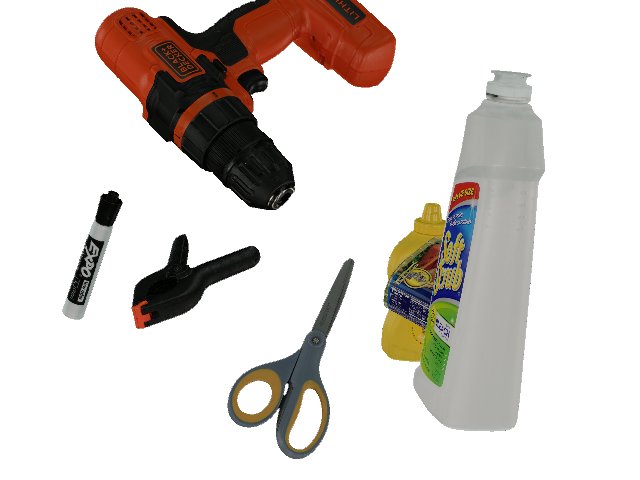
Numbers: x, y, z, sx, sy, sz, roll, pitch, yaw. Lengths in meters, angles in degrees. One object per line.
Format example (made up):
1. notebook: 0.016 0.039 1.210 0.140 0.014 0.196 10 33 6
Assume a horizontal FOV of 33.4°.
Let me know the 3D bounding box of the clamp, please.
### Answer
1. clamp: -0.148 0.045 1.222 0.120 0.039 0.171 -1 32 26

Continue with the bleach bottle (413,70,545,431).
1. bleach bottle: 0.119 0.004 0.770 0.068 0.251 0.102 3 14 -9

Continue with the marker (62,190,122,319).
1. marker: -0.194 0.012 0.909 0.020 0.121 0.020 20 21 -8

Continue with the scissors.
1. scissors: -0.025 0.093 0.935 0.096 0.201 0.016 11 -33 -6

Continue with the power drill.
1. power drill: -0.036 -0.116 0.748 0.187 0.184 0.057 -30 -23 -36

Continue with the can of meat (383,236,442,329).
1. can of meat: 0.125 0.048 1.068 0.084 0.057 0.101 28 44 30

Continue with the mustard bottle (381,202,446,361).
1. mustard bottle: 0.129 0.049 1.297 0.096 0.192 0.058 0 14 -12
